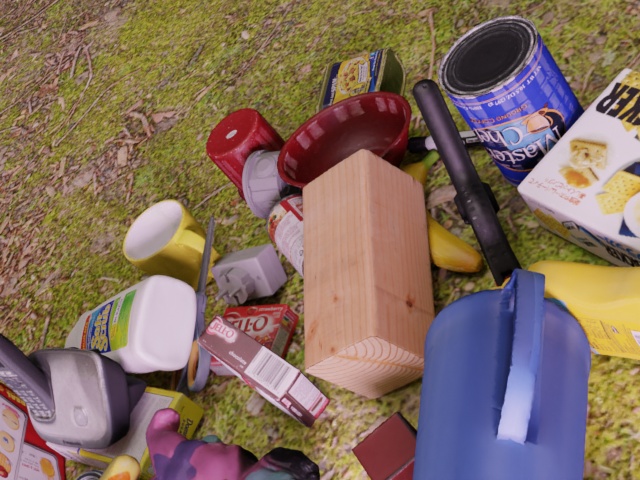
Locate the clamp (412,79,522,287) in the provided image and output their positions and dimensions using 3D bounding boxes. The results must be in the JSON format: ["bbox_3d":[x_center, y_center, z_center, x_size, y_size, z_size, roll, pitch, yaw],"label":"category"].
[{"bbox_3d":[0.149,-0.034,1.013,0.036,0.164,0.210,-25,63,9],"label":"clamp"}]

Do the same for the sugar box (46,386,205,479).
[{"bbox_3d":[-0.211,0.202,1.147,0.177,0.048,0.093,1,56,46],"label":"sugar box"}]

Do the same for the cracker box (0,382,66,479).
[{"bbox_3d":[-0.349,0.249,1.127,0.072,0.164,0.214,-35,38,13],"label":"cracker box"}]

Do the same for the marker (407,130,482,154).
[{"bbox_3d":[0.144,-0.107,1.148,0.121,0.020,0.020,-3,52,40],"label":"marker"}]

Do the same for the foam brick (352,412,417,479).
[{"bbox_3d":[0.075,0.190,0.878,0.053,0.078,0.051,-40,37,0],"label":"foam brick"}]

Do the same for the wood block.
[{"bbox_3d":[0.045,0.030,1.011,0.090,0.090,0.206,-31,45,36],"label":"wood block"}]

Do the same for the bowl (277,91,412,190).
[{"bbox_3d":[0.036,-0.093,1.173,0.162,0.055,0.162,-21,34,15],"label":"bowl"}]

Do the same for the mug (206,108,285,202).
[{"bbox_3d":[-0.091,-0.109,1.308,0.093,0.081,0.117,-50,38,-9],"label":"mug"}]

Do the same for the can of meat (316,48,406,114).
[{"bbox_3d":[0.050,-0.175,1.267,0.084,0.057,0.102,-13,47,30],"label":"can of meat"}]

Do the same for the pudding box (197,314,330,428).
[{"bbox_3d":[-0.054,0.125,1.019,0.114,0.090,0.039,33,80,32],"label":"pudding box"}]

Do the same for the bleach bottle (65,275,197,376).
[{"bbox_3d":[-0.228,0.114,1.198,0.251,0.068,0.102,-24,52,51],"label":"bleach bottle"}]

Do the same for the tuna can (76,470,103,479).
[{"bbox_3d":[-0.219,0.274,1.067,0.086,0.033,0.086,-13,71,39],"label":"tuna can"}]

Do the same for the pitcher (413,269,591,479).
[{"bbox_3d":[0.129,0.144,0.763,0.145,0.149,0.242,-30,21,27],"label":"pitcher"}]

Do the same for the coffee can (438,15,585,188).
[{"bbox_3d":[0.191,-0.131,1.029,0.103,0.140,0.103,-24,41,23],"label":"coffee can"}]

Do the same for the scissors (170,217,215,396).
[{"bbox_3d":[-0.125,0.076,1.138,0.096,0.016,0.202,15,91,65],"label":"scissors"}]

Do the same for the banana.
[{"bbox_3d":[0.109,-0.025,1.086,0.070,0.037,0.198,-32,39,15],"label":"banana"}]

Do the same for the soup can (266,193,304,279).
[{"bbox_3d":[-0.007,0.001,1.139,0.068,0.068,0.102,-42,38,0],"label":"soup can"}]

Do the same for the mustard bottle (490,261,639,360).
[{"bbox_3d":[0.218,0.056,0.864,0.192,0.096,0.058,4,57,44],"label":"mustard bottle"}]

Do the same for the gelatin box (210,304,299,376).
[{"bbox_3d":[-0.074,0.106,1.128,0.089,0.030,0.073,-5,51,38],"label":"gelatin box"}]
